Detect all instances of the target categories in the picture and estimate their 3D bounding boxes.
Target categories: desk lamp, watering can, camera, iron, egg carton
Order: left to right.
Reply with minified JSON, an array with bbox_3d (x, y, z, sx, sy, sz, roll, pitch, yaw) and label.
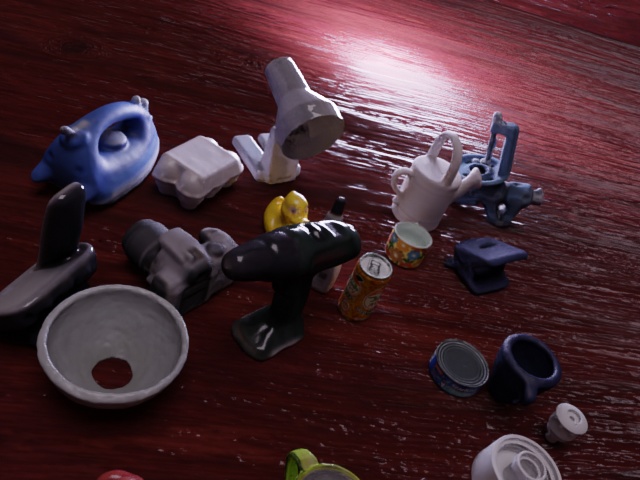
[{"bbox_3d":[-0.335,-0.166,0.927,0.118,0.141,0.259,27,40,6],"label":"iron"},{"bbox_3d":[-0.202,0.019,0.815,0.136,0.101,0.143,39,43,19],"label":"camera"},{"bbox_3d":[-0.209,-0.119,0.989,0.107,0.069,0.150,32,41,12],"label":"egg carton"},{"bbox_3d":[-0.063,-0.205,1.038,0.118,0.213,0.202,-12,50,-34],"label":"desk lamp"},{"bbox_3d":[0.224,-0.119,1.091,0.173,0.194,0.100,-12,50,-34],"label":"watering can"}]

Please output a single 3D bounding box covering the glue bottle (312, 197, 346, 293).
[{"bbox_3d":[0.008,0.003,0.872,0.078,0.173,0.037,28,40,8],"label":"glue bottle"}]

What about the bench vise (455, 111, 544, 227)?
[{"bbox_3d":[0.366,-0.149,1.170,0.208,0.219,0.121,12,41,-12],"label":"bench vise"}]

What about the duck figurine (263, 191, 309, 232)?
[{"bbox_3d":[-0.050,-0.044,0.966,0.078,0.086,0.104,-7,48,-31],"label":"duck figurine"}]

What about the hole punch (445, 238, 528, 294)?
[{"bbox_3d":[0.301,0.032,1.040,0.109,0.091,0.101,-10,50,-33],"label":"hole punch"}]

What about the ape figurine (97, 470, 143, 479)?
[{"bbox_3d":[-0.192,0.259,0.560,0.076,0.092,0.077,11,41,-13],"label":"ape figurine"}]

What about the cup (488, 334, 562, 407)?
[{"bbox_3d":[0.288,0.209,0.835,0.091,0.095,0.118,23,40,1],"label":"cup"}]

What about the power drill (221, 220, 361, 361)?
[{"bbox_3d":[-0.048,0.061,0.754,0.230,0.208,0.075,-24,58,-41],"label":"power drill"}]

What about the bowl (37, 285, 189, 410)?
[{"bbox_3d":[-0.245,0.138,0.684,0.168,0.074,0.167,13,41,-11],"label":"bowl"}]

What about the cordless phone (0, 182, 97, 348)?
[{"bbox_3d":[-0.334,0.023,0.683,0.094,0.185,0.148,24,40,2],"label":"cordless phone"}]
